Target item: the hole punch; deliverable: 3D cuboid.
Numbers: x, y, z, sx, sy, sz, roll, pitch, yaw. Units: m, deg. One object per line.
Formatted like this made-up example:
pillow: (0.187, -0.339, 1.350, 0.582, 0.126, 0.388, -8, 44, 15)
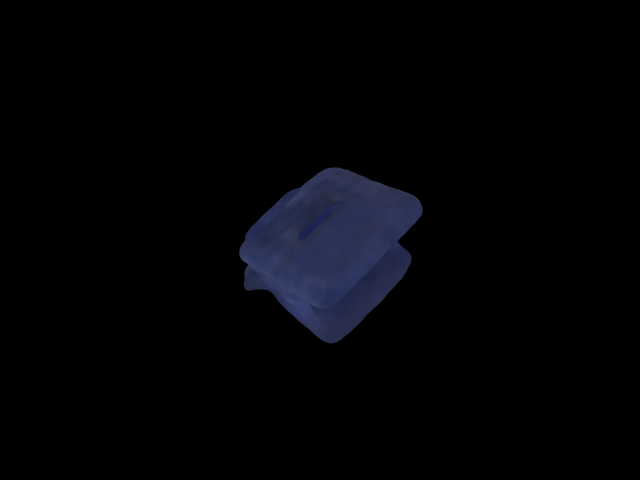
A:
hole punch: (0.004, 0.001, 0.400, 0.101, 0.091, 0.109, 38, 69, 19)
